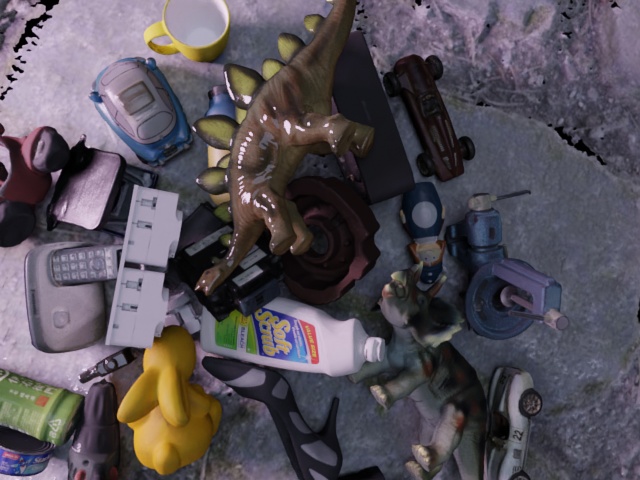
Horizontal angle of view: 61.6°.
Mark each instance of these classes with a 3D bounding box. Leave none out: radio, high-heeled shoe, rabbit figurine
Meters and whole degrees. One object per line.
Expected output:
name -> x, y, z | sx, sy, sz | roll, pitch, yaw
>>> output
radio -> 0.054, -0.162, 0.769 | 0.073, 0.131, 0.229 | -18, 90, -7
high-heeled shoe -> -0.071, 0.259, 0.743 | 0.248, 0.086, 0.145 | 25, 71, -19
rabbit figurine -> -0.203, 0.200, 0.701 | 0.122, 0.162, 0.173 | 3, 91, 3

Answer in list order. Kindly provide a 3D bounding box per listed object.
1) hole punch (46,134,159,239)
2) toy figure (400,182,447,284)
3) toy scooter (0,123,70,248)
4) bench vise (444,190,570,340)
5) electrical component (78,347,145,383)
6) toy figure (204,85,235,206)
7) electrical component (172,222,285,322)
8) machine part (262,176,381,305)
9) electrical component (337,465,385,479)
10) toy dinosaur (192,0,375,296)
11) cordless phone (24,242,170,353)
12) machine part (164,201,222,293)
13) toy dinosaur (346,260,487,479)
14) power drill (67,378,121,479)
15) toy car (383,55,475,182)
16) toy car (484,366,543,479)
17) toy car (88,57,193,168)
hole punch -> -0.301, -0.064, 0.751 | 0.116, 0.092, 0.142 | 16, 87, 25
toy figure -> 0.157, -0.009, 0.813 | 0.064, 0.058, 0.154 | -8, 89, 32
toy scooter -> -0.427, -0.089, 0.731 | 0.135, 0.075, 0.184 | 35, 96, 18
bench vise -> 0.259, 0.049, 0.739 | 0.129, 0.241, 0.223 | 1, 102, -12
electrical component -> -0.281, 0.167, 0.741 | 0.094, 0.063, 0.021 | -25, 90, -10
toy figure -> -0.126, -0.130, 0.771 | 0.089, 0.082, 0.180 | -13, 92, 0
electrical component -> -0.116, 0.042, 0.716 | 0.115, 0.058, 0.134 | -33, 48, -22
machine part -> -0.002, -0.002, 0.747 | 0.180, 0.056, 0.179 | 10, 111, 27
electrical component -> 0.080, 0.373, 0.783 | 0.119, 0.048, 0.074 | -12, 89, -8
toy dinosaur -> -0.040, -0.146, 0.662 | 0.199, 0.105, 0.471 | 30, 88, 17
cordless phone -> -0.295, 0.071, 0.734 | 0.184, 0.089, 0.146 | -6, 88, -9
machine part -> -0.193, 0.002, 0.776 | 0.084, 0.039, 0.139 | 43, 84, 3
toy dinosaur -> 0.171, 0.216, 0.774 | 0.192, 0.131, 0.404 | -35, 101, -17
power drill -> -0.276, 0.316, 0.667 | 0.086, 0.207, 0.231 | 7, 97, -36
toy car -> 0.171, -0.190, 0.827 | 0.089, 0.053, 0.202 | -21, 88, -11
toy car -> 0.280, 0.291, 0.800 | 0.056, 0.073, 0.201 | 11, 85, -10
toy car -> -0.253, -0.186, 0.748 | 0.109, 0.103, 0.161 | -33, 89, -7
